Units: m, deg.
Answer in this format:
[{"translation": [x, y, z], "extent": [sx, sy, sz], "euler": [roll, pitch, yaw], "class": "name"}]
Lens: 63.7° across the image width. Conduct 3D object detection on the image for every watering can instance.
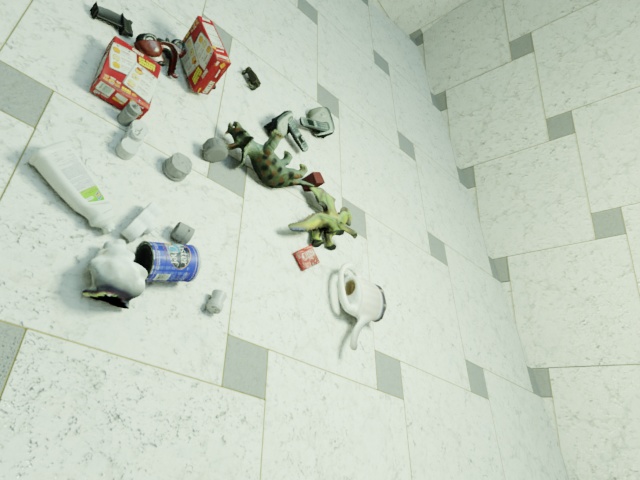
[{"translation": [0.150, 0.248, 1.870], "extent": [0.222, 0.102, 0.355], "euler": [24, 46, -40], "class": "watering can"}]

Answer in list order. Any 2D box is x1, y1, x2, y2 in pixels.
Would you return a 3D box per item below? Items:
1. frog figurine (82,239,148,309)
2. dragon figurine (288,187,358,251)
[{"translation": [-0.482, 0.069, 1.236], "extent": [0.137, 0.121, 0.163], "euler": [16, 62, -20], "class": "frog figurine"}, {"translation": [0.006, -0.099, 1.972], "extent": [0.407, 0.120, 0.248], "euler": [18, 43, -46], "class": "dragon figurine"}]
